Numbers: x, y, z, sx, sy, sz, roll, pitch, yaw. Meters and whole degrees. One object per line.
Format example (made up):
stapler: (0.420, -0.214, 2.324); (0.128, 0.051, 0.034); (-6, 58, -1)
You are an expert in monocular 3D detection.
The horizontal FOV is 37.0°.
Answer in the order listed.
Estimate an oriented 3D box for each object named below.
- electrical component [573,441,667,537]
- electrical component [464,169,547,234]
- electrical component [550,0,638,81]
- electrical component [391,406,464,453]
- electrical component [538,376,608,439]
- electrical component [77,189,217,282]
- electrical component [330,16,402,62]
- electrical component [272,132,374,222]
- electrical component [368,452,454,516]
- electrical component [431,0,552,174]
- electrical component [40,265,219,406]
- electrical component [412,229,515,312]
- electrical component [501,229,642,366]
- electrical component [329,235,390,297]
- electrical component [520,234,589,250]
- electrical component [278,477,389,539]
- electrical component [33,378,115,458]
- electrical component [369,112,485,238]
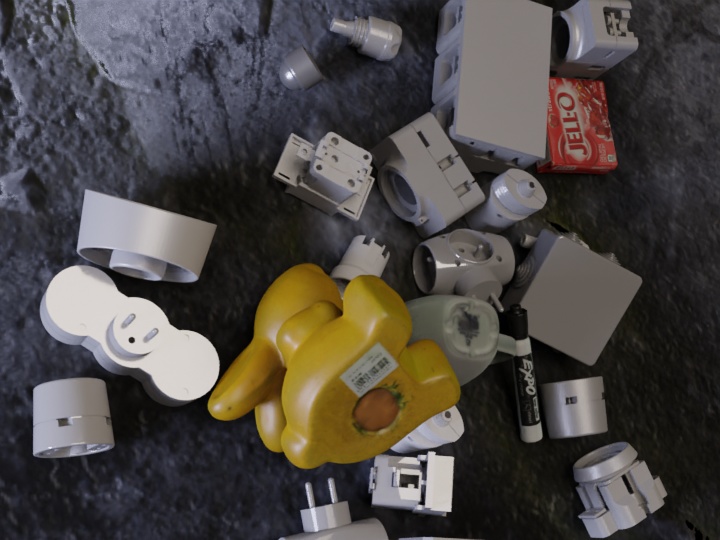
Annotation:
electrical component: (0.217, 0.183, 0.917); (0.078, 0.058, 0.057); (-25, 90, -27)
electrical component: (0.128, -0.061, 0.931); (0.043, 0.081, 0.043); (6, 73, -22)
electrical component: (0.206, -0.211, 1.001); (0.056, 0.089, 0.050); (-2, 77, -24)
electrical component: (0.051, 0.119, 0.849); (0.043, 0.081, 0.043); (6, 74, -22)
electrical component: (0.184, 0.118, 0.922); (0.055, 0.055, 0.047); (-4, 81, -24)
electrical component: (-0.158, -0.028, 0.792); (0.099, 0.099, 0.064); (15, 76, -19)
electrical component: (0.004, -0.206, 0.944); (0.061, 0.035, 0.035); (14, 71, -17)
electrical component: (-0.025, -0.079, 0.880); (0.081, 0.064, 0.042); (27, 69, -16)
electrical component: (0.039, 0.166, 0.838); (0.064, 0.081, 0.042); (5, 72, 1)
electrical component: (0.116, -0.168, 0.966); (0.089, 0.062, 0.150); (12, 71, -20)
electrical component: (-0.164, 0.046, 0.780); (0.138, 0.074, 0.052); (34, 65, -11)
electrical component: (0.095, 0.007, 0.908); (0.077, 0.044, 0.079); (-6, 47, -25)
electrical component: (0.179, 0.021, 0.931); (0.100, 0.048, 0.099); (27, 98, -14)
electrical component: (0.000, 0.000, 0.883); (0.040, 0.040, 0.046); (34, 59, -12)
electrical component: (0.173, -0.017, 0.965); (0.061, 0.035, 0.035); (18, 69, -16)
electrical component: (-0.024, 0.198, 0.816); (0.077, 0.043, 0.079); (-6, 78, -25)
electrical component: (-0.203, 0.104, 0.759); (0.055, 0.055, 0.047); (-2, 73, -24)
electrical component: (0.053, -0.078, 0.919); (0.056, 0.050, 0.089); (-34, 93, -26)
